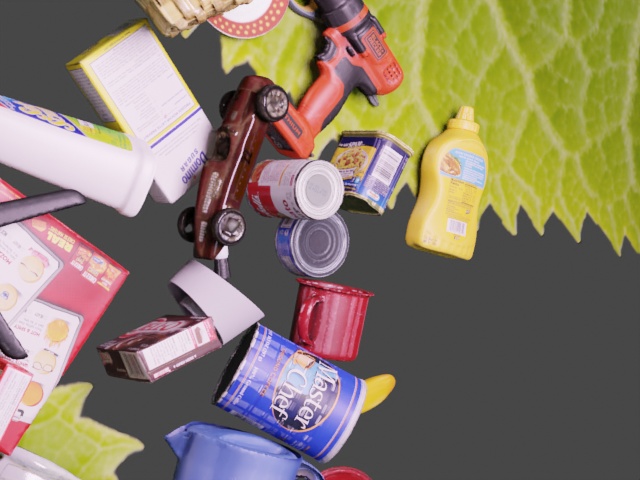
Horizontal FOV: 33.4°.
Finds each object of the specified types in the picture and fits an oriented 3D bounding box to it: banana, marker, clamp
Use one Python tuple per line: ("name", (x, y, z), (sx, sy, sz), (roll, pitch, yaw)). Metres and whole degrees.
("banana", (0.011, 0.181, 1.276), (0.197, 0.037, 0.069), (16, 84, -34))
("marker", (-0.113, -0.012, 1.189), (0.020, 0.020, 0.121), (-9, 98, -34))
("clamp", (-0.328, 0.011, 0.952), (0.209, 0.036, 0.164), (15, 80, -20))

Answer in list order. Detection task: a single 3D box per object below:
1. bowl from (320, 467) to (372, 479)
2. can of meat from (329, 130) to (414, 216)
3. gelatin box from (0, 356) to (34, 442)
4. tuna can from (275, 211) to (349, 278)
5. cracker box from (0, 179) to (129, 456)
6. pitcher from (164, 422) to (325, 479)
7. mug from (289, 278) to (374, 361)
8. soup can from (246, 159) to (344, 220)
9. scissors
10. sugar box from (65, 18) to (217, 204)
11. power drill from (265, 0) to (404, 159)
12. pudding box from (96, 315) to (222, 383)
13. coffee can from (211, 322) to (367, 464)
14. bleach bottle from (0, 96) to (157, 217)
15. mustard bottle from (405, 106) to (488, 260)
("bowl", (0.031, 0.360, 1.290), (0.161, 0.055, 0.162), (-2, 94, -34))
("can of meat", (0.050, -0.078, 1.248), (0.057, 0.102, 0.084), (33, 77, -32))
("gelatin box", (-0.297, 0.150, 0.956), (0.030, 0.073, 0.089), (29, 78, -29))
("tuna can", (-0.008, 0.002, 1.253), (0.085, 0.034, 0.086), (-3, 95, -34))
("cracker box", (-0.313, 0.072, 1.027), (0.164, 0.072, 0.213), (39, 73, -27))
("pitcher", (-0.103, 0.329, 1.151), (0.144, 0.149, 0.243), (20, 85, -57))
("mug", (0.005, 0.092, 1.228), (0.117, 0.093, 0.081), (7, 94, -68))
("soup can", (-0.028, -0.057, 1.194), (0.068, 0.102, 0.068), (-3, 95, -35))
("scissors", (0.011, -0.244, 1.262), (0.096, 0.016, 0.202), (-21, 105, -30))
("sugar box", (-0.179, -0.134, 1.123), (0.093, 0.048, 0.176), (-42, 118, -27))
("power drill", (-0.005, -0.199, 1.215), (0.187, 0.057, 0.184), (-47, 119, -16))
("pudding box", (-0.167, 0.110, 1.104), (0.089, 0.114, 0.039), (-26, 104, -31))
("coffee can", (-0.034, 0.168, 1.173), (0.140, 0.103, 0.102), (30, 75, -8))
("bleach bottle", (-0.285, -0.099, 1.006), (0.250, 0.103, 0.068), (19, 104, -24))
("mustard bottle", (0.168, -0.076, 1.354), (0.096, 0.058, 0.191), (15, 85, -34))
